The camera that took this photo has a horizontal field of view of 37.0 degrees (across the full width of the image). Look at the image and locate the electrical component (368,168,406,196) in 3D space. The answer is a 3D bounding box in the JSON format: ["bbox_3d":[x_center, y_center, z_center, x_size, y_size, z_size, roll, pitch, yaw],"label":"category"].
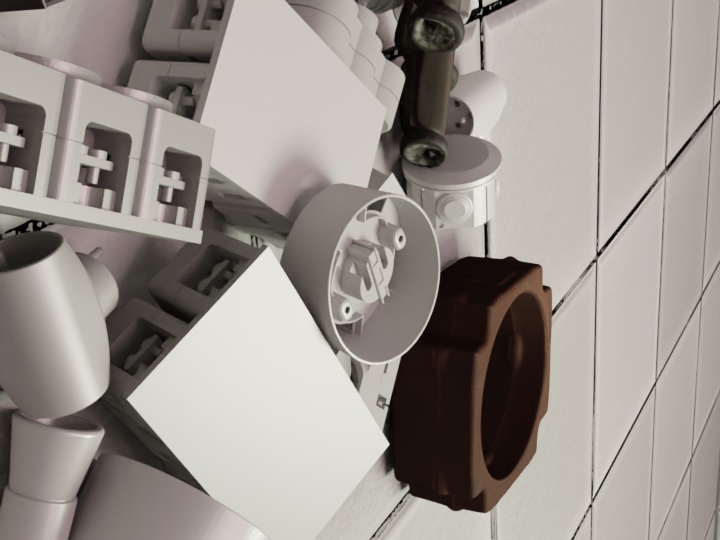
[{"bbox_3d":[-0.007,-0.041,0.736,0.063,0.081,0.042,-50,144,-11],"label":"electrical component"}]

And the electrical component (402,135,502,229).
[{"bbox_3d":[0.075,-0.073,0.877,0.080,0.080,0.051,-52,146,-45],"label":"electrical component"}]

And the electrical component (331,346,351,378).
[{"bbox_3d":[-0.046,0.064,0.715,0.079,0.043,0.077,-59,146,-26],"label":"electrical component"}]

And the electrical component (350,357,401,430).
[{"bbox_3d":[-0.011,0.088,0.781,0.056,0.050,0.089,41,60,-59],"label":"electrical component"}]

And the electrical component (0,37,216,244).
[{"bbox_3d":[-0.140,-0.054,0.446,0.150,0.089,0.061,11,87,-63],"label":"electrical component"}]

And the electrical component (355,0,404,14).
[{"bbox_3d":[0.011,-0.198,0.763,0.061,0.035,0.035,-40,131,-50],"label":"electrical component"}]

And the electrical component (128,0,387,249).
[{"bbox_3d":[-0.059,-0.085,0.629,0.186,0.060,0.105,35,66,-61],"label":"electrical component"}]

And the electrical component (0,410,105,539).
[{"bbox_3d":[-0.153,0.104,0.520,0.044,0.044,0.065,15,89,-63],"label":"electrical component"}]

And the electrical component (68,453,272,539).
[{"bbox_3d":[-0.104,0.149,0.559,0.060,0.108,0.108,-62,147,-24],"label":"electrical component"}]

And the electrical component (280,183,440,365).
[{"bbox_3d":[0.000,0.000,0.631,0.099,0.064,0.099,-38,139,-43],"label":"electrical component"}]

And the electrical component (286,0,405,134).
[{"bbox_3d":[-0.010,-0.153,0.714,0.138,0.052,0.073,43,60,-59],"label":"electrical component"}]

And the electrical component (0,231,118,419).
[{"bbox_3d":[-0.142,0.017,0.513,0.079,0.043,0.077,-55,140,-55],"label":"electrical component"}]

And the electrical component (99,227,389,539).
[{"bbox_3d":[-0.068,0.077,0.614,0.105,0.060,0.186,-49,136,-21],"label":"electrical component"}]

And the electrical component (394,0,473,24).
[{"bbox_3d":[0.058,-0.215,0.837,0.055,0.047,0.055,-27,121,-58],"label":"electrical component"}]

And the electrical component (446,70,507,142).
[{"bbox_3d":[0.095,-0.125,0.939,0.077,0.043,0.079,-43,134,-52],"label":"electrical component"}]
